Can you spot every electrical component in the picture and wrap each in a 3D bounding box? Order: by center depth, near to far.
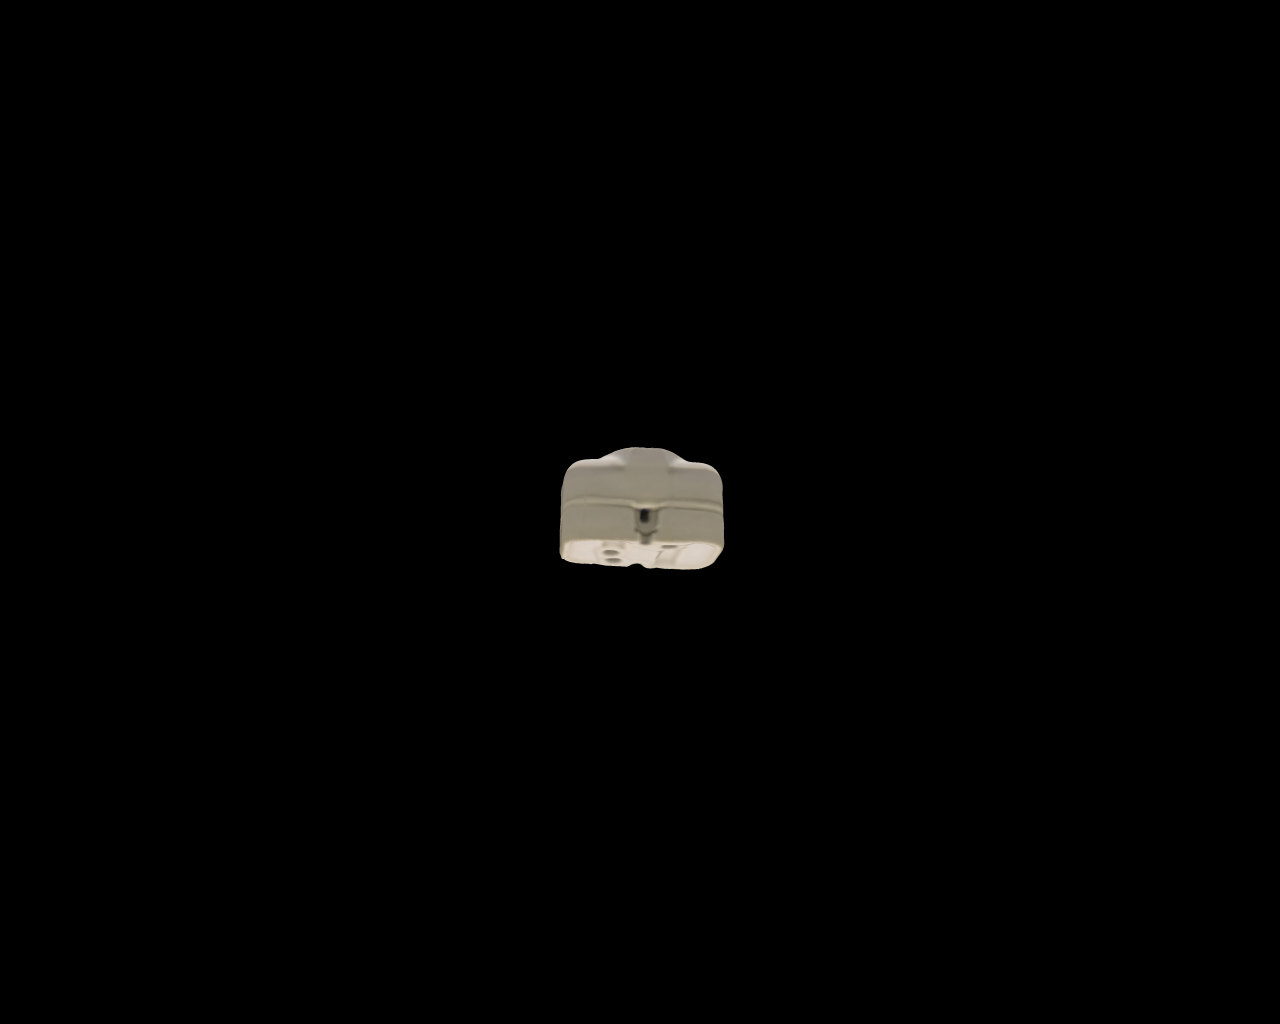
[{"bbox_3d":[0.001,-0.003,0.650,0.095,0.059,0.053,2,-19,-7],"label":"electrical component"}]
